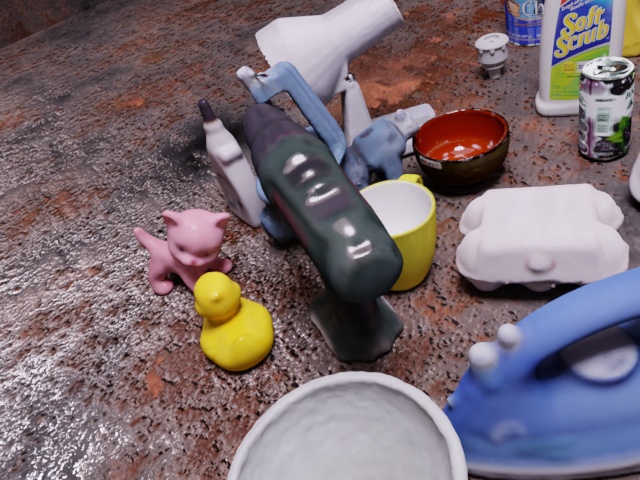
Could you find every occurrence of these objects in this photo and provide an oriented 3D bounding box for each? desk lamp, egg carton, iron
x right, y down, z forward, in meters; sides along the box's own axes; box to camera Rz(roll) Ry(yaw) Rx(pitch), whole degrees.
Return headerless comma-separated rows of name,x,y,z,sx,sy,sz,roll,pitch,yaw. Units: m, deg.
desk lamp,0.043,-0.209,0.748,0.203,0.214,0.117,-17,38,3
egg carton,0.207,0.001,0.544,0.150,0.069,0.107,-3,42,21
iron,0.186,0.081,0.399,0.258,0.142,0.118,-19,38,1

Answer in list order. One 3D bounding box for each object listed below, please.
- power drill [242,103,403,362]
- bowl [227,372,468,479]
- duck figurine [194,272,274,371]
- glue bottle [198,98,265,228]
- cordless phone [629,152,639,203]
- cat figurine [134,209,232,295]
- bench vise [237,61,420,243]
power drill,0.005,0.002,0.517,0.076,0.209,0.229,-28,39,-10
bowl,0.023,0.181,0.404,0.167,0.075,0.167,-12,39,10
duck figurine,-0.094,0.073,0.574,0.077,0.086,0.104,-29,39,-11
glue bottle,-0.113,-0.098,0.716,0.037,0.173,0.077,-35,41,-17
cordless phone,0.359,-0.097,0.501,0.094,0.185,0.147,-34,40,-17
cat figurine,-0.156,0.005,0.657,0.127,0.118,0.067,1,43,25
bench vise,0.001,-0.120,0.655,0.208,0.220,0.121,-34,40,-17
